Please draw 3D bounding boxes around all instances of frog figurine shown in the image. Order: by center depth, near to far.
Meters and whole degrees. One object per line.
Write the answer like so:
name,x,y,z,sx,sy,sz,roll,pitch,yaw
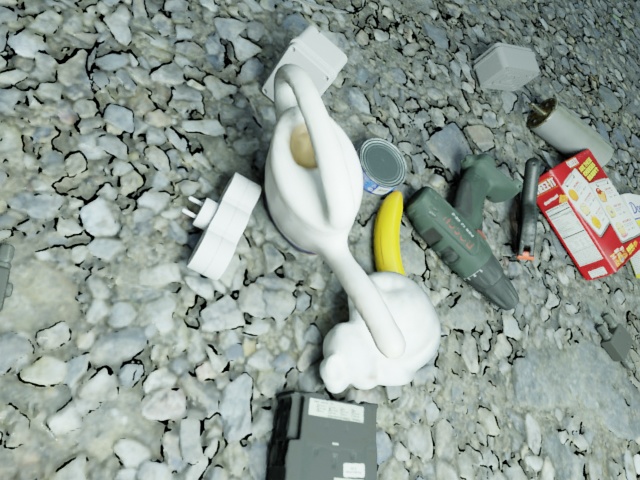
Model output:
frog figurine,0.068,0.115,0.633,0.161,0.122,0.137,-19,98,-46

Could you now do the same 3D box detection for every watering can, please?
watering can,0.002,-0.030,0.605,0.104,0.221,0.351,-15,79,-12
